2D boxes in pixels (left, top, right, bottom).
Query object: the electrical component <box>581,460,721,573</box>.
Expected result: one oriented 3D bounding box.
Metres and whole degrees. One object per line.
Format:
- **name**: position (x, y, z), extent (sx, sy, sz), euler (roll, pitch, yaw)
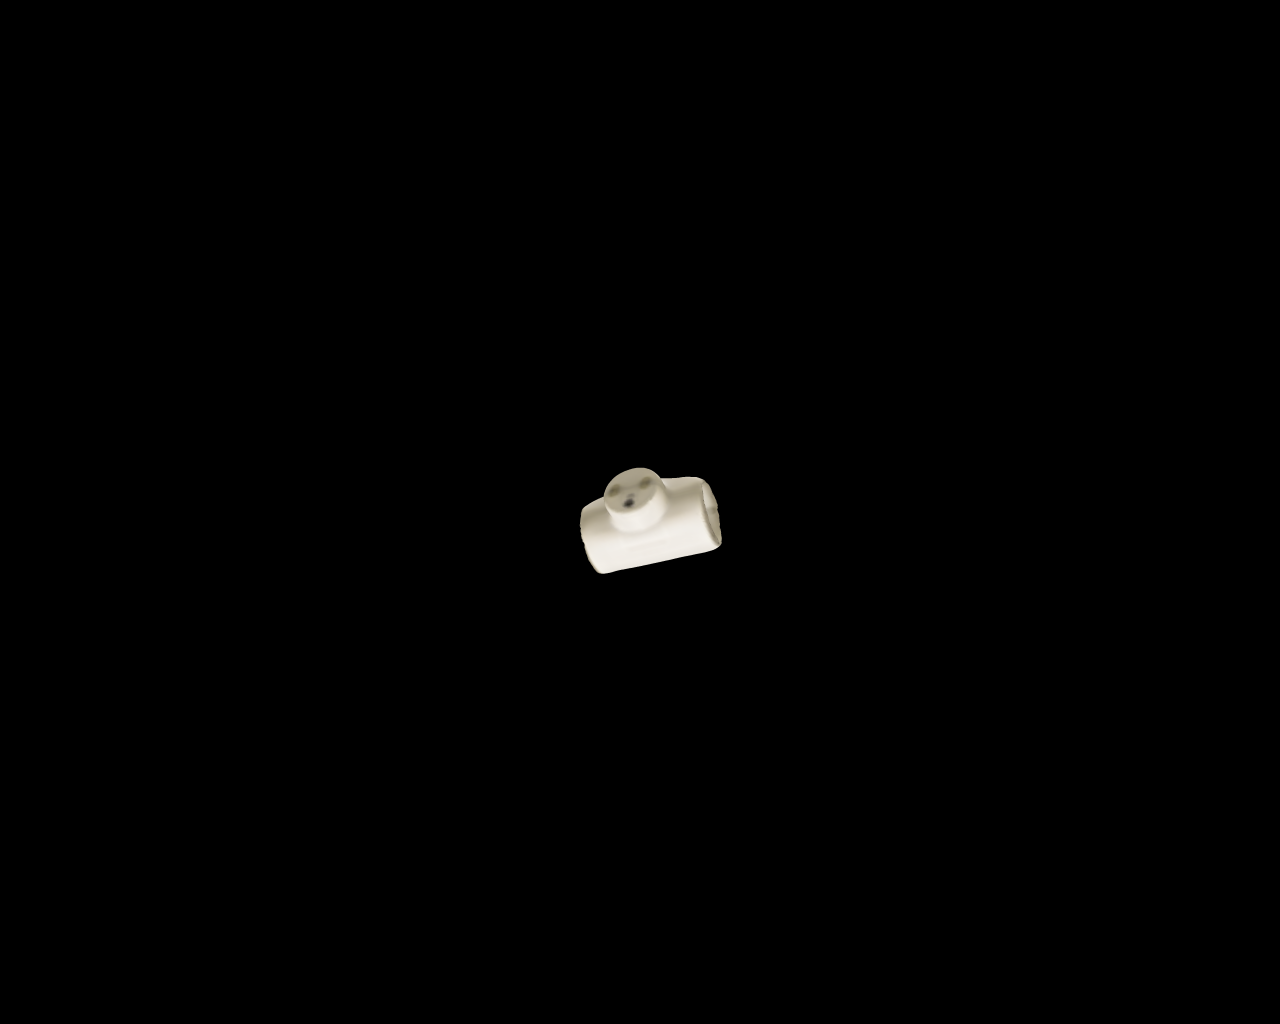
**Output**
- **electrical component**: position (0.001, -0.003, 0.650), extent (0.077, 0.043, 0.079), euler (-14, -43, 15)
